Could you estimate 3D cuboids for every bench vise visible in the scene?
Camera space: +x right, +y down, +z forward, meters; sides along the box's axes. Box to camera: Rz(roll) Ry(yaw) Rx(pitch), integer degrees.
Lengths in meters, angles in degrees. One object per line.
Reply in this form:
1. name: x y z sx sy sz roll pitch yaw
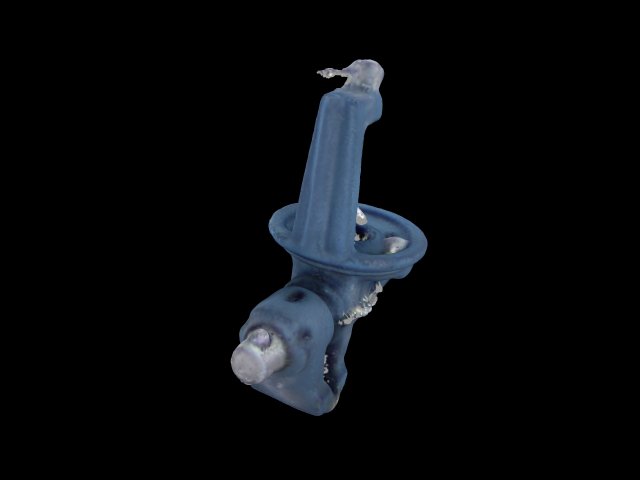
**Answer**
1. bench vise: 0.015 0.003 0.398 0.121 0.220 0.207 5 38 7
